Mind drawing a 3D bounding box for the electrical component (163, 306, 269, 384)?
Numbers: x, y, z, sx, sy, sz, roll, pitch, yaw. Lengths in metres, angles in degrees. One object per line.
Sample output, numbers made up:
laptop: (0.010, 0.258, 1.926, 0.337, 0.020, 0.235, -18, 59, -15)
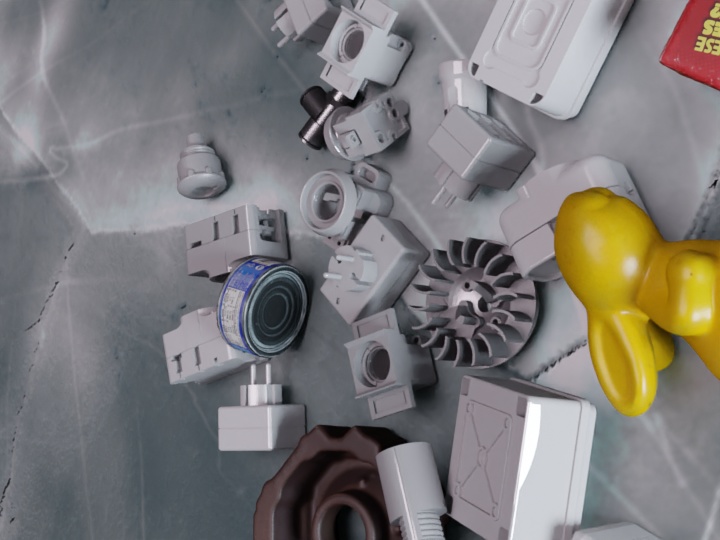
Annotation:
electrical component: (-0.136, 0.068, 1.005, 0.089, 0.050, 0.055, -23, 71, 35)

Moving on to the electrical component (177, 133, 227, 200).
electrical component: (-0.157, -0.103, 1.045, 0.048, 0.048, 0.062, -28, 62, 34)

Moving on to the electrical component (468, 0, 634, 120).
electrical component: (0.143, -0.177, 0.801, 0.078, 0.057, 0.113, 35, 107, 36)

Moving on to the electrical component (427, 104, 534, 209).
electrical component: (0.083, -0.079, 0.833, 0.047, 0.066, 0.076, 49, 115, 31)

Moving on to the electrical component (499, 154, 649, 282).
electrical component: (0.153, -0.040, 0.780, 0.095, 0.054, 0.059, -34, 65, 32)

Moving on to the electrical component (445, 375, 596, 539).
electrical component: (0.111, 0.136, 0.765, 0.109, 0.056, 0.108, -171, 89, -70)

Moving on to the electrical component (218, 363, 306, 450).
electrical component: (-0.088, 0.122, 0.963, 0.066, 0.047, 0.076, -8, 80, 38)

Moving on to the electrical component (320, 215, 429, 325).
electrical component: (0.000, 0.000, 0.885, 0.047, 0.076, 0.083, 49, 115, 32)

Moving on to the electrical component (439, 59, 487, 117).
electrical component: (0.084, -0.142, 0.858, 0.040, 0.040, 0.046, -1, 90, 39)

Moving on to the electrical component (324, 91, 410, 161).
electrical component: (0.002, -0.119, 0.911, 0.055, 0.066, 0.048, -13, 112, 46)

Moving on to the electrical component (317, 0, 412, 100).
electrical component: (0.007, -0.186, 0.908, 0.042, 0.064, 0.081, 41, 111, 34)

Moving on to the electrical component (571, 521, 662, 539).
electrical component: (0.166, 0.208, 0.715, 0.061, 0.096, 0.061, 27, 102, 38)

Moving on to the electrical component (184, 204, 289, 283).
electrical component: (-0.115, -0.021, 0.997, 0.089, 0.050, 0.055, -15, 76, 37)

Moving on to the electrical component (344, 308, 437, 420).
electrical component: (0.027, 0.076, 0.864, 0.042, 0.064, 0.081, -23, 71, 36)

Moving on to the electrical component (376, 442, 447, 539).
electrical component: (0.041, 0.173, 0.794, 0.043, 0.043, 0.081, -30, 61, 33)

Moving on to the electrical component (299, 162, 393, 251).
electrical component: (-0.014, -0.055, 0.915, 0.058, 0.057, 0.078, 35, 107, 36)

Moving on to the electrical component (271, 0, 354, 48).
electrical component: (-0.051, -0.232, 0.971, 0.077, 0.047, 0.065, -34, 65, 31)
